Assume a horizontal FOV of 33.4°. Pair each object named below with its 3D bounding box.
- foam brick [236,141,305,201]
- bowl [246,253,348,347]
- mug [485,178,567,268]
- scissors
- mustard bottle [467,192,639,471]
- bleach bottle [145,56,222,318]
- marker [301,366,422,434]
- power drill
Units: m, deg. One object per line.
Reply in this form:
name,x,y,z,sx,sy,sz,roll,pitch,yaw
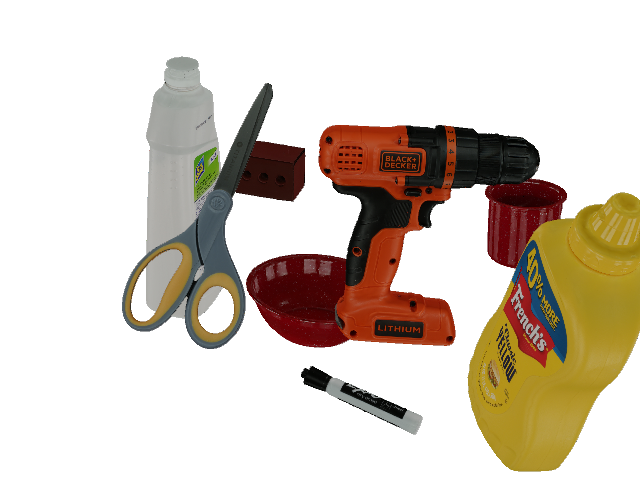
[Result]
foam brick,-0.062,-0.086,1.313,0.078,0.053,0.051,9,30,14
bowl,-0.005,0.074,1.209,0.162,0.055,0.162,4,26,-2
mug,0.245,-0.022,1.250,0.093,0.081,0.117,21,33,39
scissors,-0.063,-0.009,0.769,0.096,0.201,0.016,37,-5,5
mustard bottle,0.139,0.045,0.608,0.058,0.096,0.192,2,-42,-12
bleach bottle,-0.125,-0.053,0.994,0.068,0.251,0.102,12,35,10
marker,0.037,0.148,0.997,0.121,0.020,0.020,23,6,15
power drill,0.086,-0.006,0.908,0.184,0.188,0.057,3,16,-1
